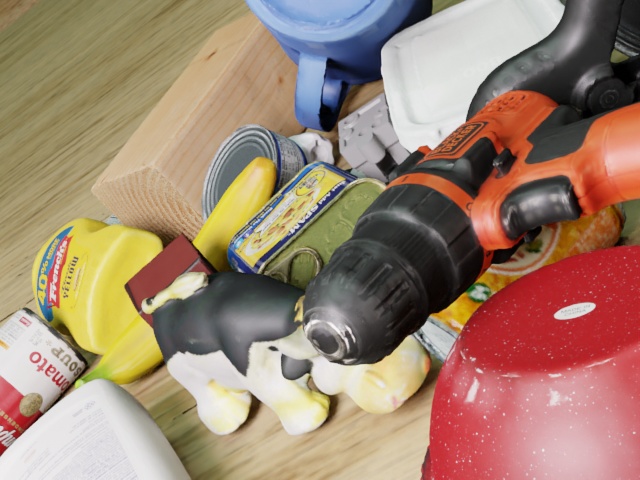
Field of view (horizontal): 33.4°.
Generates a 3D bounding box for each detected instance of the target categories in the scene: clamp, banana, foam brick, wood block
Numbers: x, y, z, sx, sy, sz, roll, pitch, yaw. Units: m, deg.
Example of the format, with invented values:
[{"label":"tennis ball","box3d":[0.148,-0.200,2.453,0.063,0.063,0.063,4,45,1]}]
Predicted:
[{"label":"clamp","box3d":[0.134,-0.087,0.528,0.210,0.164,0.036,-43,31,17]},{"label":"banana","box3d":[-0.087,0.029,0.721,0.198,0.037,0.069,-53,-2,2]},{"label":"foam brick","box3d":[-0.075,0.046,0.668,0.051,0.078,0.053,-41,27,-4]},{"label":"wood block","box3d":[-0.083,-0.090,0.881,0.091,0.090,0.205,-13,37,46]}]

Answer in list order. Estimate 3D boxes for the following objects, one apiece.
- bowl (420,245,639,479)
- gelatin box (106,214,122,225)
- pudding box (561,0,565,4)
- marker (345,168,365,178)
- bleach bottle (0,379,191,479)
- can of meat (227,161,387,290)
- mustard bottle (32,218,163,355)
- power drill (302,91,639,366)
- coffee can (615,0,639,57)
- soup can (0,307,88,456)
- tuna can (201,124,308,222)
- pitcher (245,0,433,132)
[{"label":"bowl","box3d":[0.103,0.047,0.394,0.162,0.055,0.162,-22,18,7]},{"label":"gelatin box","box3d":[-0.153,-0.018,0.932,0.089,0.030,0.073,-49,25,-17]},{"label":"pudding box","box3d":[0.173,-0.194,0.756,0.113,0.039,0.090,-38,26,9]},{"label":"marker","box3d":[-0.003,-0.036,0.766,0.121,0.020,0.020,-10,39,47]},{"label":"bleach bottle","box3d":[-0.100,0.162,0.535,0.102,0.068,0.251,-44,28,-5]},{"label":"can of meat","box3d":[-0.004,0.001,0.666,0.102,0.057,0.084,-43,24,-5]},{"label":"mustard bottle","box3d":[-0.187,0.031,0.851,0.192,0.058,0.096,9,85,59]},{"label":"power drill","box3d":[0.101,-0.017,0.392,0.188,0.057,0.184,-7,27,41]},{"label":"coffee can","box3d":[0.216,-0.182,0.601,0.140,0.102,0.103,-52,28,-22]},{"label":"soup can","box3d":[-0.231,0.109,0.792,0.102,0.068,0.069,-49,27,-19]},{"label":"tuna can","box3d":[-0.047,-0.038,0.774,0.086,0.033,0.086,-23,58,43]},{"label":"pitcher","box3d":[0.011,-0.171,0.748,0.145,0.149,0.242,-31,1,8]}]
